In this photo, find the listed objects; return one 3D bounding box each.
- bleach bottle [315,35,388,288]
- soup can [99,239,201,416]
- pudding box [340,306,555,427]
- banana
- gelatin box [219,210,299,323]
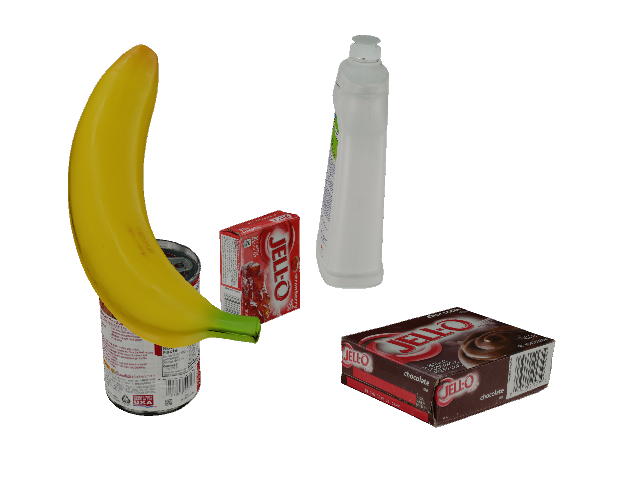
[{"bbox_3d":[0.038,-0.082,1.095,0.068,0.251,0.102,0,28,-9],"label":"bleach bottle"},{"bbox_3d":[-0.115,0.059,0.726,0.068,0.102,0.068,2,30,-2],"label":"soup can"},{"bbox_3d":[0.083,0.080,0.700,0.113,0.039,0.090,-8,18,-39],"label":"pudding box"},{"bbox_3d":[-0.091,-0.019,0.531,0.069,0.198,0.037,-13,-33,-17],"label":"banana"},{"bbox_3d":[-0.051,0.025,0.916,0.030,0.089,0.073,17,25,38],"label":"gelatin box"}]
